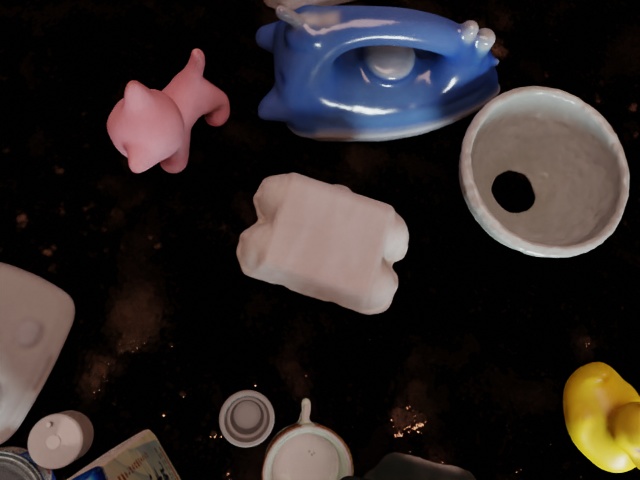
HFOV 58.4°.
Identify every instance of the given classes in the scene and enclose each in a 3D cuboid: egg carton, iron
[{"bbox_3d":[0.005,0.002,0.526,0.150,0.069,0.107,18,77,-3],"label":"egg carton"},{"bbox_3d":[0.071,-0.171,0.534,0.258,0.141,0.119,-2,78,-8],"label":"iron"}]

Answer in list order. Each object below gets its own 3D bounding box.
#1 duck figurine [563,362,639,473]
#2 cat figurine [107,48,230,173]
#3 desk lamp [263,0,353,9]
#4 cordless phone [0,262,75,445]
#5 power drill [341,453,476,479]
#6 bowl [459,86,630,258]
[{"bbox_3d":[0.276,0.163,0.519,0.077,0.086,0.104,-18,81,-10],"label":"duck figurine"},{"bbox_3d":[-0.138,-0.113,0.506,0.067,0.117,0.128,34,76,1],"label":"cat figurine"},{"bbox_3d":[-0.026,-0.307,0.512,0.203,0.213,0.118,-19,81,-11],"label":"desk lamp"},{"bbox_3d":[-0.266,0.082,0.414,0.094,0.185,0.148,21,76,-2],"label":"cordless phone"},{"bbox_3d":[0.110,0.219,0.423,0.229,0.208,0.076,14,77,-4],"label":"power drill"},{"bbox_3d":[0.206,-0.059,0.562,0.167,0.074,0.167,2,78,-7],"label":"bowl"}]
